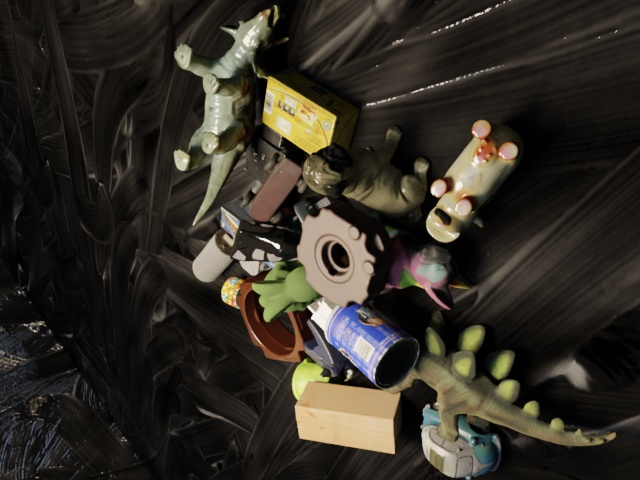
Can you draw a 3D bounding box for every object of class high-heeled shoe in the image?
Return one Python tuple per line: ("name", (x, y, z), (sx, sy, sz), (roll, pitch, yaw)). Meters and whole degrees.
("high-heeled shoe", (-0.104, 0.014, 1.107), (0.249, 0.145, 0.086), (152, 134, -77))

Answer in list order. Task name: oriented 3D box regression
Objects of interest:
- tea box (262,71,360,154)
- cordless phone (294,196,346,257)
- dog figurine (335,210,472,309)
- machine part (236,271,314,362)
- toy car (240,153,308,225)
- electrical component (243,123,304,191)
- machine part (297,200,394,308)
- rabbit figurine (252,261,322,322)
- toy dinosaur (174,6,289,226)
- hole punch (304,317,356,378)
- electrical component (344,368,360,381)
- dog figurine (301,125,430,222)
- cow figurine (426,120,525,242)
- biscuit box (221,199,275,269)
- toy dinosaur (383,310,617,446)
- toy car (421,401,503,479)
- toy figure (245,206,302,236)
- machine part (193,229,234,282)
("tea box", (-0.020, -0.223, 0.968), (0.170, 0.068, 0.098), (38, 134, 24))
("cordless phone", (-0.003, -0.004, 1.074), (0.146, 0.089, 0.184), (57, 158, 6))
("dog figurine", (0.143, 0.057, 0.926), (0.219, 0.108, 0.191), (34, 131, 26))
("machine part", (-0.089, 0.172, 1.244), (0.202, 0.087, 0.200), (-8, 105, 46))
("toy car", (-0.085, -0.097, 1.037), (0.089, 0.053, 0.202), (34, 141, -7))
("electrical component", (-0.094, -0.172, 1.082), (0.115, 0.058, 0.134), (35, 133, 25))
("machine part", (0.036, 0.026, 0.890), (0.180, 0.056, 0.179), (20, 120, 38))
("rabbit figurine", (-0.054, 0.084, 1.056), (0.121, 0.159, 0.170), (67, 155, 1))
("toy dinosaur", (-0.168, -0.236, 0.999), (0.131, 0.192, 0.404), (29, 120, 27))
("hole punch", (0.039, 0.203, 1.100), (0.116, 0.142, 0.092), (37, 131, 42))
("electrical component", (0.051, 0.257, 1.174), (0.102, 0.045, 0.078), (35, 134, 28))
("dog figurine", (0.073, -0.081, 0.856), (0.172, 0.190, 0.121), (51, 138, 11))
("cow figurine", (0.219, -0.079, 0.778), (0.086, 0.127, 0.194), (42, 122, 21))
("biscuit box", (-0.138, -0.012, 1.210), (0.203, 0.063, 0.059), (36, 135, 27))
("toy dinosaur", (0.245, 0.244, 0.921), (0.472, 0.105, 0.198), (25, 127, 37))
("toy car", (0.247, 0.379, 0.997), (0.162, 0.103, 0.109), (21, 124, 35))
("toy figure", (-0.093, -0.050, 1.148), (0.155, 0.058, 0.064), (29, 136, 26))
("machine part", (-0.259, 0.041, 1.354), (0.079, 0.079, 0.243), (57, 138, 6))
